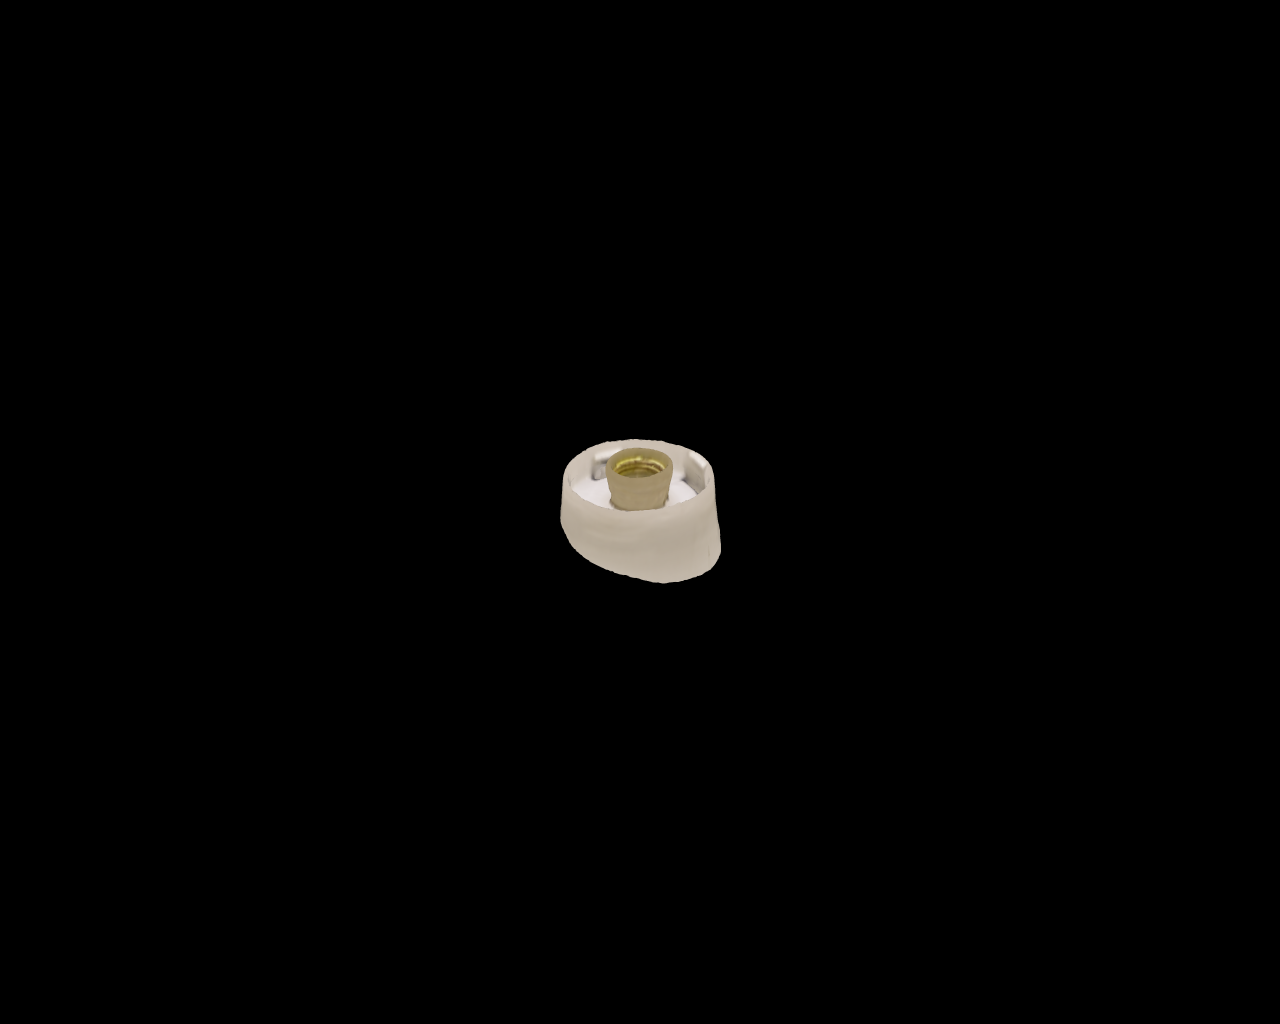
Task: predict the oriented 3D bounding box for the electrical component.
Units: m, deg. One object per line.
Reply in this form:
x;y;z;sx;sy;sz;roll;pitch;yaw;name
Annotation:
0.001;-0.003;0.650;0.099;0.064;0.099;0;31;0;electrical component
